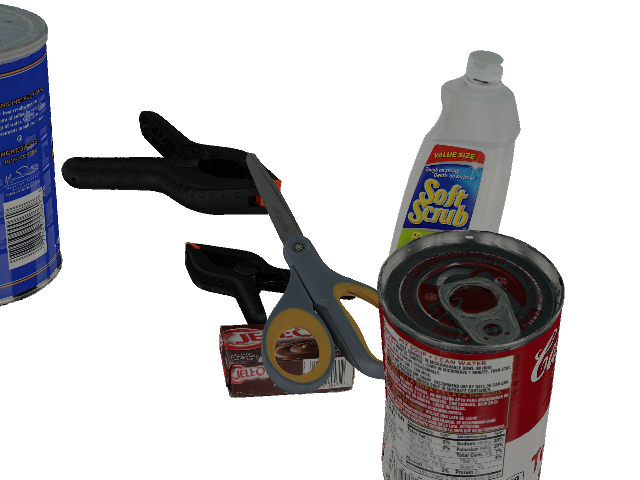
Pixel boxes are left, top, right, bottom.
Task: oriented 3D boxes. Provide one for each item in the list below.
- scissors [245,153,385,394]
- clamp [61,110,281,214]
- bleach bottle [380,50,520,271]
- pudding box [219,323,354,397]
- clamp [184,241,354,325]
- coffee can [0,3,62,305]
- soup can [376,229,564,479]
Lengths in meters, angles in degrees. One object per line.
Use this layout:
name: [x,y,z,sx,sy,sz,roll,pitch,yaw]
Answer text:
scissors: [-0.025,0.021,0.662,0.096,0.016,0.202,-30,54,-23]
clamp: [-0.115,-0.053,0.846,0.172,0.039,0.120,21,42,29]
bleach bottle: [0.122,-0.056,0.978,0.103,0.251,0.067,27,39,27]
pudding box: [-0.032,0.105,0.965,0.113,0.039,0.090,0,18,-10]
clamp: [-0.084,0.048,1.206,0.210,0.036,0.164,18,24,29]
coffee can: [-0.195,-0.047,0.576,0.103,0.140,0.103,2,27,-1]
soup can: [0.056,0.056,0.418,0.068,0.102,0.068,-2,37,1]
